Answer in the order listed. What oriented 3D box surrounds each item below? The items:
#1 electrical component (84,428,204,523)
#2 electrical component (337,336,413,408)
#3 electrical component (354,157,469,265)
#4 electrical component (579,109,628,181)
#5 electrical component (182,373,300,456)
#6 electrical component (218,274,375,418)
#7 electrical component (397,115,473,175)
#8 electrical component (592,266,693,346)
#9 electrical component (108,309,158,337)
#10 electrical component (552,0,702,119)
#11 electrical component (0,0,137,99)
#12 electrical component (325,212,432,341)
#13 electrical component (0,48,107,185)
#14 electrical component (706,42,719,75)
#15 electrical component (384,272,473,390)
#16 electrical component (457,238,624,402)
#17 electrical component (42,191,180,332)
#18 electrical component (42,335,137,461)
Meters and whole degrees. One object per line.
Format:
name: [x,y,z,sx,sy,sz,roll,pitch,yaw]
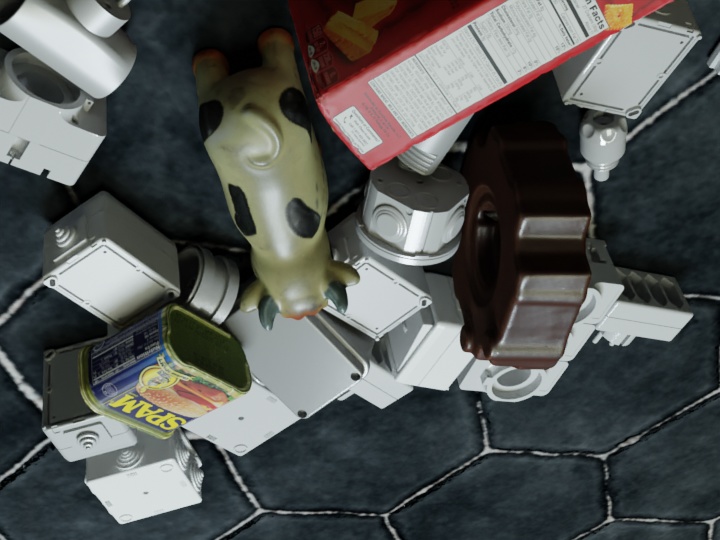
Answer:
electrical component: [-0.201,0.189,1.003,0.100,0.048,0.099,-16,139,2]
electrical component: [-0.010,0.089,0.947,0.076,0.047,0.083,-35,134,23]
electrical component: [0.039,-0.045,0.791,0.080,0.080,0.051,1,131,-15]
electrical component: [0.183,-0.092,0.810,0.035,0.035,0.061,-13,140,0]
electrical component: [-0.106,0.112,0.946,0.100,0.048,0.100,-35,132,23]
electrical component: [-0.052,0.053,0.856,0.078,0.057,0.113,-37,106,24]
electrical component: [0.049,-0.103,0.757,0.043,0.043,0.081,13,132,-26]
electrical component: [0.236,0.042,0.957,0.083,0.047,0.075,9,133,-23]
electrical component: [-0.159,0.065,0.879,0.056,0.050,0.089,-35,133,22]
electrical component: [0.172,-0.151,0.729,0.062,0.061,0.096,7,142,-22]
electrical component: [-0.166,-0.153,0.648,0.079,0.043,0.077,-35,134,22]
electrical component: [0.000,0.000,0.842,0.062,0.061,0.096,-37,133,24]
electrical component: [-0.211,-0.102,0.686,0.089,0.050,0.055,20,128,-31]
electrical component: [0.306,-0.150,0.766,0.089,0.050,0.055,7,134,-21]
electrical component: [0.058,0.056,0.917,0.061,0.061,0.096,12,132,-25]
electrical component: [0.148,0.043,0.926,0.089,0.061,0.150,7,134,-21]
electrical component: [-0.185,-0.012,0.783,0.062,0.061,0.096,-31,135,19]
electrical component: [-0.219,0.112,0.880,0.062,0.096,0.061,-15,138,2]
